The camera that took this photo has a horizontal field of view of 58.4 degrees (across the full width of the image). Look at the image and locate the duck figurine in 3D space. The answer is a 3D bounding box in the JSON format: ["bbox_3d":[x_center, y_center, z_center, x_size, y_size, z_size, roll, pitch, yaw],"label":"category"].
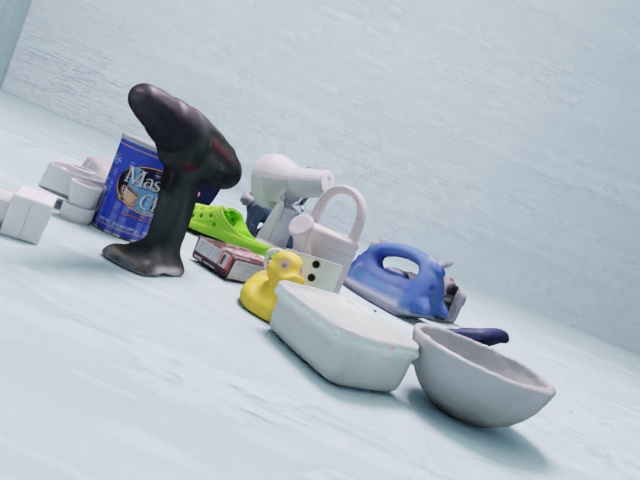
[{"bbox_3d":[-0.054,0.054,0.733,0.078,0.086,0.104,19,6,-32],"label":"duck figurine"}]

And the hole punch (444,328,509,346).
[{"bbox_3d":[0.196,0.148,0.801,0.100,0.091,0.109,26,6,38],"label":"hole punch"}]

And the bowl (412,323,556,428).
[{"bbox_3d":[0.169,0.161,0.642,0.167,0.075,0.167,22,5,-2],"label":"bowl"}]

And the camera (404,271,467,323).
[{"bbox_3d":[0.245,0.116,1.303,0.136,0.101,0.144,27,6,39],"label":"camera"}]

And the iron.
[{"bbox_3d":[0.152,0.066,1.183,0.257,0.141,0.119,26,6,38],"label":"iron"}]

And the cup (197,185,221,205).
[{"bbox_3d":[-0.283,-0.096,1.259,0.091,0.095,0.118,25,6,29],"label":"cup"}]

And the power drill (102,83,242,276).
[{"bbox_3d":[-0.183,-0.064,0.705,0.075,0.208,0.230,24,5,18],"label":"power drill"}]

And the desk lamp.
[{"bbox_3d":[-0.065,-0.066,1.220,0.202,0.213,0.118,26,6,33],"label":"desk lamp"}]

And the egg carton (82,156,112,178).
[{"bbox_3d":[-0.377,-0.100,1.036,0.108,0.069,0.149,19,6,-37],"label":"egg carton"}]

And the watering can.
[{"bbox_3d":[0.010,0.004,0.917,0.100,0.194,0.173,23,5,10],"label":"watering can"}]

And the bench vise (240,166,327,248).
[{"bbox_3d":[-0.071,-0.084,1.344,0.208,0.220,0.121,18,7,-41],"label":"bench vise"}]
